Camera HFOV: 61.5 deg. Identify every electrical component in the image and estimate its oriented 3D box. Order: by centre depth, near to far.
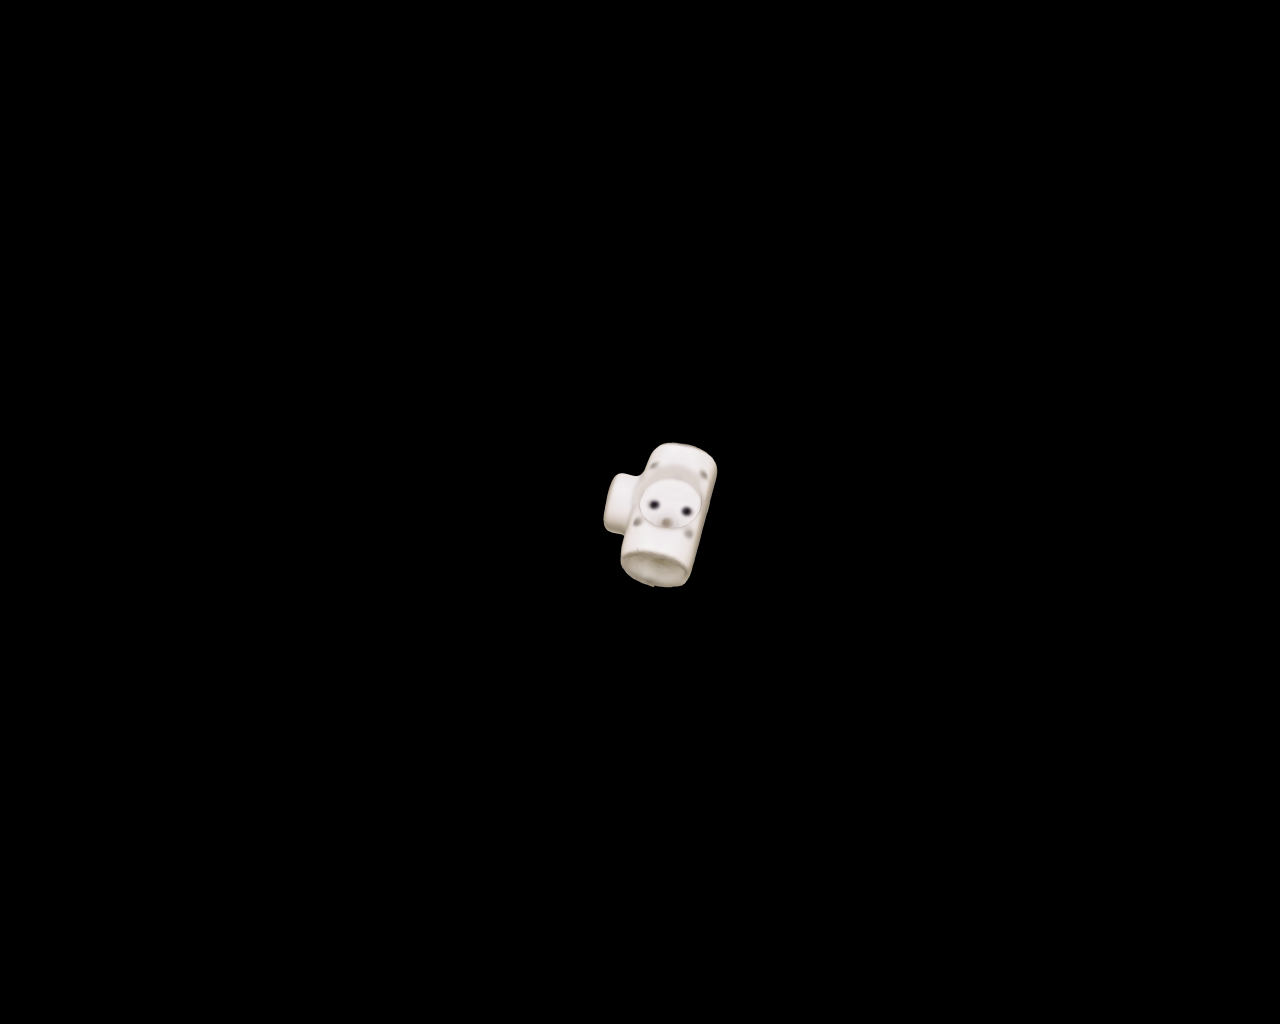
[{"bbox_3d":[0.001,-0.003,0.650,0.079,0.077,0.044,13,-28,7],"label":"electrical component"}]
